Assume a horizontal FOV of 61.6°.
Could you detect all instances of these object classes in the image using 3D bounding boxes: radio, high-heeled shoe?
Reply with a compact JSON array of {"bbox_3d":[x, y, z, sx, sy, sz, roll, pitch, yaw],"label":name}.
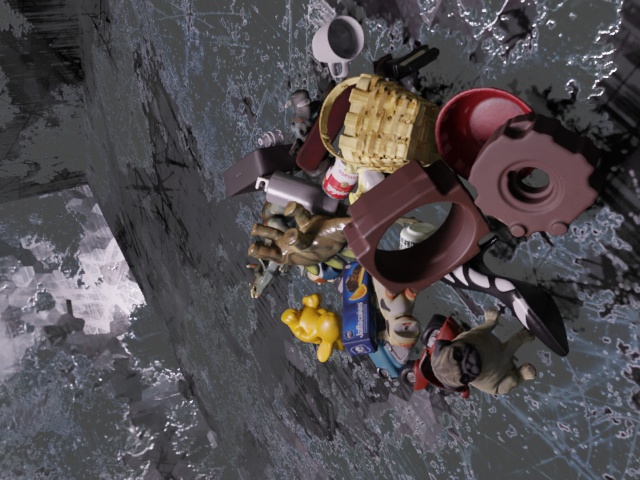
[{"bbox_3d":[-0.147,-0.175,1.371,0.230,0.131,0.073,-15,90,58],"label":"radio"},{"bbox_3d":[0.291,0.107,0.889,0.145,0.086,0.249,-51,47,38],"label":"high-heeled shoe"}]

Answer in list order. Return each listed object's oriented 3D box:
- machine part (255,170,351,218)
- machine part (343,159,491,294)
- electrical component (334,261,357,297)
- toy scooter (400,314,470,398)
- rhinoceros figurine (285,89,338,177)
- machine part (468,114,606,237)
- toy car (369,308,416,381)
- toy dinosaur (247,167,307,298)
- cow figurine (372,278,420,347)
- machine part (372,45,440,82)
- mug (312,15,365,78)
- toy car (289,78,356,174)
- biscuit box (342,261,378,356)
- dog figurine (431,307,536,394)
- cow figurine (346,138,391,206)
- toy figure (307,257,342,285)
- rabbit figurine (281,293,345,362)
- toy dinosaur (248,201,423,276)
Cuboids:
[{"bbox_3d":[-0.033,-0.098,1.220,0.243,0.079,0.079,20,130,11],"label":"machine part"},{"bbox_3d":[0.155,-0.019,0.871,0.200,0.201,0.087,42,-164,-42],"label":"machine part"},{"bbox_3d":[0.072,0.115,1.275,0.075,0.048,0.119,53,142,27],"label":"electrical component"},{"bbox_3d":[0.246,0.238,1.045,0.135,0.075,0.183,29,118,15],"label":"toy scooter"},{"bbox_3d":[-0.020,-0.234,1.172,0.073,0.112,0.190,24,133,52],"label":"rhinoceros figurine"},{"bbox_3d":[0.300,-0.086,0.756,0.180,0.056,0.179,20,135,21],"label":"machine part"},{"bbox_3d":[0.152,0.216,1.160,0.103,0.109,0.161,-30,89,36],"label":"toy car"},{"bbox_3d":[-0.108,-0.032,1.416,0.192,0.131,0.404,34,127,43],"label":"toy dinosaur"},{"bbox_3d":[0.151,0.129,1.081,0.127,0.085,0.195,95,168,-45],"label":"cow figurine"},{"bbox_3d":[0.142,-0.304,0.933,0.039,0.084,0.139,56,164,-25],"label":"machine part"},{"bbox_3d":[0.031,-0.375,1.058,0.107,0.081,0.109,22,128,64],"label":"mug"},{"bbox_3d":[0.016,-0.231,1.095,0.089,0.053,0.202,29,108,-7],"label":"toy car"},{"bbox_3d":[0.084,0.140,1.126,0.059,0.063,0.203,58,-154,-45],"label":"biscuit box"},{"bbox_3d":[0.260,0.222,0.912,0.121,0.190,0.172,15,120,53],"label":"dog figurine"},{"bbox_3d":[0.103,-0.144,1.058,0.068,0.098,0.167,-163,68,-78],"label":"cow figurine"},{"bbox_3d":[0.007,0.075,1.346,0.154,0.058,0.064,-27,45,59],"label":"toy figure"},{"bbox_3d":[0.000,0.227,1.374,0.173,0.122,0.162,-12,100,57],"label":"rabbit figurine"},{"bbox_3d":[-0.002,-0.004,1.174,0.472,0.198,0.105,-15,59,48],"label":"toy dinosaur"}]
